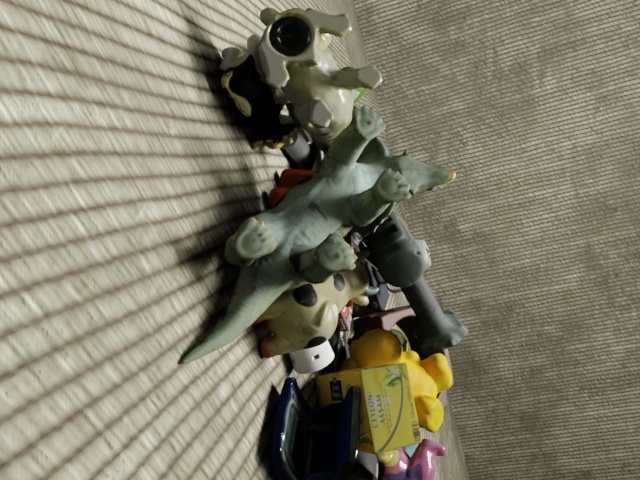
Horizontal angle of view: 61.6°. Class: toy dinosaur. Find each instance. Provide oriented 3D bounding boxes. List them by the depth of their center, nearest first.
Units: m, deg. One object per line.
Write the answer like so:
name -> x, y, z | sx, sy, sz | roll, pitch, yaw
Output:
toy dinosaur -> -0.013, -0.012, 0.604 | 0.131, 0.405, 0.192 | 49, -23, 4

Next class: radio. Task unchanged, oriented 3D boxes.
radio -> 0.076, 0.037, 1.100 | 0.131, 0.073, 0.229 | -53, 127, -70

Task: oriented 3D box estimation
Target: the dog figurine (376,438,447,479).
dog figurine -> 0.102, 0.397, 0.813 | 0.219, 0.191, 0.108 | -69, -170, -25

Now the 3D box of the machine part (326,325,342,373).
machine part -> 0.005, 0.137, 0.808 | 0.084, 0.039, 0.138 | -71, 148, -50

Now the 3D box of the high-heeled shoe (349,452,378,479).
high-heeled shoe -> 0.039, 0.395, 0.703 | 0.145, 0.086, 0.248 | 135, -33, -71

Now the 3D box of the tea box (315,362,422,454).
tea box -> 0.056, 0.216, 0.699 | 0.169, 0.068, 0.098 | 136, -54, -65

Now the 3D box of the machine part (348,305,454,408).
machine part -> 0.147, 0.227, 0.994 | 0.201, 0.087, 0.201 | -7, 83, -41

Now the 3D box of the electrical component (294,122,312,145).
electrical component -> -0.022, -0.203, 0.988 | 0.078, 0.045, 0.102 | 62, 20, -48

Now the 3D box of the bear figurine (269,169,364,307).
bear figurine -> 0.002, -0.002, 0.813 | 0.120, 0.132, 0.195 | -75, 165, -59

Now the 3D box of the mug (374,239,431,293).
mug -> 0.163, 0.046, 1.055 | 0.080, 0.107, 0.110 | 55, 24, -49

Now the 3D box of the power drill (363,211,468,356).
power drill -> 0.131, 0.050, 0.783 | 0.232, 0.086, 0.207 | -90, 156, -77

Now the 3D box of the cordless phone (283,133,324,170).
cordless phone -> -0.024, -0.120, 0.883 | 0.184, 0.089, 0.147 | 42, 36, -47

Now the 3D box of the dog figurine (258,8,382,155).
dog figurine -> -0.013, -0.198, 0.701 | 0.172, 0.121, 0.190 | 61, -6, 1

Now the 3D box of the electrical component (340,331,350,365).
electrical component -> 0.039, 0.197, 0.912 | 0.063, 0.021, 0.094 | 53, 28, -59

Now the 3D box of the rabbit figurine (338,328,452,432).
rabbit figurine -> 0.106, 0.194, 0.825 | 0.173, 0.163, 0.122 | 56, 52, -35

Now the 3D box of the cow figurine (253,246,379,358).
cow figurine -> 0.001, 0.067, 0.671 | 0.195, 0.127, 0.085 | -51, 129, -70

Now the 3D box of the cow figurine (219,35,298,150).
cow figurine -> -0.075, -0.172, 0.712 | 0.167, 0.068, 0.098 | 60, 26, -43

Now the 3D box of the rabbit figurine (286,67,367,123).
rabbit figurine -> -0.040, -0.251, 0.851 | 0.170, 0.121, 0.159 | 44, 30, 14

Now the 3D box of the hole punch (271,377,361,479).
hole punch -> -0.010, 0.229, 0.605 | 0.142, 0.092, 0.115 | -85, -174, -58
